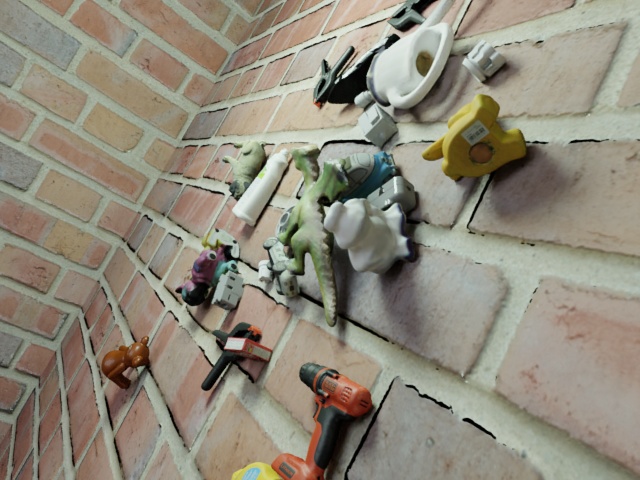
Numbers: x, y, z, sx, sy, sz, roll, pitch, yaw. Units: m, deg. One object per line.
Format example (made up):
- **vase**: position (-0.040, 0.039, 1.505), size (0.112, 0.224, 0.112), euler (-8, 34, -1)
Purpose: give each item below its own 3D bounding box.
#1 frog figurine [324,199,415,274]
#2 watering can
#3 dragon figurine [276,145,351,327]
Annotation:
- **frog figurine**: position (0.074, -0.009, 0.927), size (0.122, 0.159, 0.138), euler (162, 110, -65)
- **watering can**: position (0.224, -0.437, 1.183), size (0.223, 0.103, 0.353), euler (-8, 56, 55)
- **dragon figurine**: position (0.003, -0.053, 1.048), size (0.419, 0.122, 0.237), euler (-115, 33, -45)
